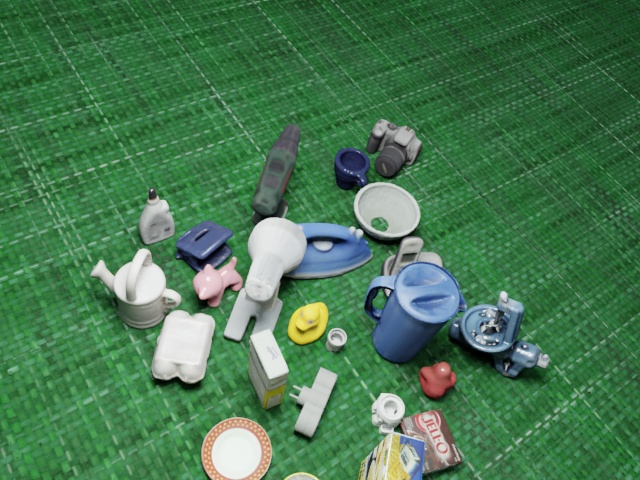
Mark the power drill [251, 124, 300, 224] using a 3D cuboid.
[{"bbox_3d":[-0.104,-0.128,1.332,0.075,0.208,0.230,17,54,0],"label":"power drill"}]

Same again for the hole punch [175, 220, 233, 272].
[{"bbox_3d":[-0.260,0.007,1.278,0.101,0.091,0.109,38,57,14],"label":"hole punch"}]

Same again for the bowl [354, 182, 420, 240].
[{"bbox_3d":[0.160,-0.059,1.425,0.167,0.075,0.167,6,55,-8],"label":"bowl"}]

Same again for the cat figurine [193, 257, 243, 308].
[{"bbox_3d":[-0.221,0.084,1.217,0.067,0.118,0.128,39,57,15],"label":"cat figurine"}]

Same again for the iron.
[{"bbox_3d":[0.012,0.005,1.309,0.259,0.141,0.118,-2,57,-13],"label":"iron"}]

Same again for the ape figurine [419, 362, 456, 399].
[{"bbox_3d":[0.249,0.286,1.200,0.077,0.092,0.076,28,55,8],"label":"ape figurine"}]

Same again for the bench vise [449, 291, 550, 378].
[{"bbox_3d":[0.402,0.190,1.221,0.207,0.220,0.121,15,54,-2],"label":"bench vise"}]

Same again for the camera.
[{"bbox_3d":[0.190,-0.247,1.544,0.143,0.101,0.137,30,55,8],"label":"camera"}]

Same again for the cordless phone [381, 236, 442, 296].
[{"bbox_3d":[0.221,0.054,1.294,0.148,0.185,0.094,-7,58,-17],"label":"cordless phone"}]

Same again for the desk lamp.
[{"bbox_3d":[-0.112,0.087,1.181,0.118,0.213,0.203,17,54,0],"label":"desk lamp"}]

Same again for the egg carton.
[{"bbox_3d":[-0.273,0.213,1.148,0.107,0.069,0.150,9,55,-6],"label":"egg carton"}]

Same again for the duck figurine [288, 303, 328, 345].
[{"bbox_3d":[-0.021,0.166,1.226,0.077,0.086,0.105,39,57,14],"label":"duck figurine"}]

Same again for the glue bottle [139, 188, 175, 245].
[{"bbox_3d":[-0.359,-0.057,1.249,0.078,0.173,0.037,-20,62,-23],"label":"glue bottle"}]

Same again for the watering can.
[{"bbox_3d":[-0.364,0.091,1.135,0.173,0.194,0.101,-1,56,-13],"label":"watering can"}]

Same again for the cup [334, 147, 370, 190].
[{"bbox_3d":[0.081,-0.165,1.468,0.092,0.095,0.117,-18,62,-23],"label":"cup"}]
